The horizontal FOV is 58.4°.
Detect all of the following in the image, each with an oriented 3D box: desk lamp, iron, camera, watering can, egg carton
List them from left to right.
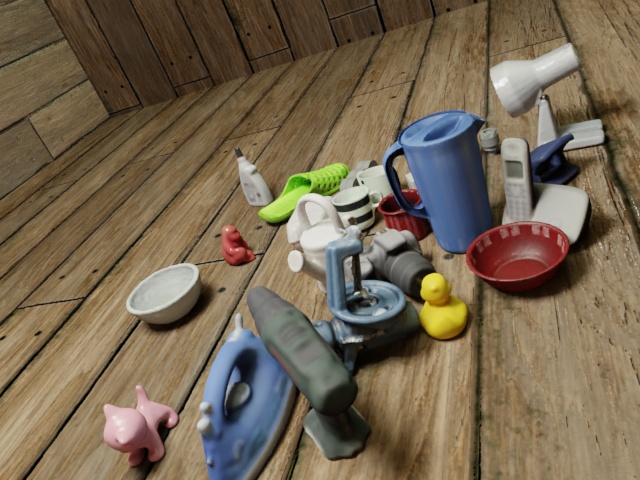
[{"bbox_3d":[-0.124,0.233,0.827,0.118,0.142,0.258,-12,30,20],"label":"iron"},{"bbox_3d":[-0.012,-0.040,1.290,0.107,0.069,0.150,-10,31,22],"label":"egg carton"},{"bbox_3d":[0.012,0.004,1.066,0.100,0.194,0.173,-9,31,25],"label":"watering can"},{"bbox_3d":[0.130,0.048,1.003,0.143,0.101,0.136,-28,29,-10],"label":"camera"},{"bbox_3d":[0.485,-0.301,1.227,0.202,0.214,0.118,-8,32,25],"label":"desk lamp"}]

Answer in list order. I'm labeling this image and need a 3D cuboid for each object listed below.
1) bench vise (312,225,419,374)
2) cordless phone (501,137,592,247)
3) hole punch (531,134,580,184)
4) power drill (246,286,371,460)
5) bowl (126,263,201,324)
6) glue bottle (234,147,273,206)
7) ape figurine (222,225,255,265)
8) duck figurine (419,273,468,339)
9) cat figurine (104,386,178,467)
[{"bbox_3d":[0.038,0.100,0.855,0.208,0.220,0.121,-36,31,-23],"label":"bench vise"},{"bbox_3d":[0.372,-0.083,0.964,0.147,0.185,0.094,11,43,46],"label":"cordless phone"},{"bbox_3d":[0.443,-0.158,1.142,0.109,0.091,0.100,-35,31,-22],"label":"hole punch"},{"bbox_3d":[-0.014,0.181,0.764,0.076,0.209,0.228,-32,30,-16],"label":"power drill"},{"bbox_3d":[-0.319,0.127,1.221,0.167,0.075,0.167,-17,29,10],"label":"bowl"},{"bbox_3d":[-0.187,-0.171,1.532,0.077,0.173,0.037,4,38,40],"label":"glue bottle"},{"bbox_3d":[-0.197,0.007,1.318,0.076,0.092,0.078,-13,30,18],"label":"ape figurine"},{"bbox_3d":[0.186,0.096,0.897,0.077,0.086,0.104,-16,29,13],"label":"duck figurine"},{"bbox_3d":[-0.285,0.283,0.882,0.067,0.118,0.128,-16,29,13],"label":"cat figurine"}]
